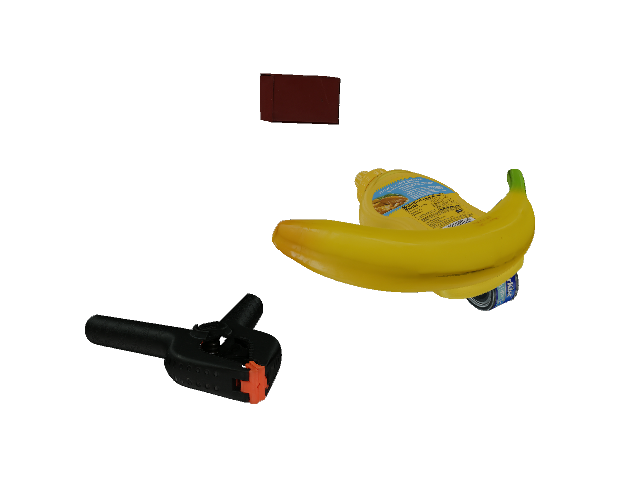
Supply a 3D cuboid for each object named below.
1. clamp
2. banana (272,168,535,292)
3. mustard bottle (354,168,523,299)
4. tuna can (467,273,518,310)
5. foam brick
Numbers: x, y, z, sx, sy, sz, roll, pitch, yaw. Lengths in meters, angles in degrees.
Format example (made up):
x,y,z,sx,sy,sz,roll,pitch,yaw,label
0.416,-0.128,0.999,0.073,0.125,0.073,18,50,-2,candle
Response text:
x,y,z,sx,sy,sz,roll,pitch,yaw,label
-0.084,0.085,0.889,0.164,0.036,0.210,-10,16,-31,clamp
0.066,0.002,0.650,0.197,0.037,0.070,-12,46,-34,banana
0.091,-0.018,0.975,0.096,0.058,0.192,-20,37,-25,mustard bottle
0.182,0.035,1.195,0.033,0.086,0.086,-24,9,-20,tuna can
-0.023,-0.154,1.160,0.078,0.051,0.053,0,11,-18,foam brick
